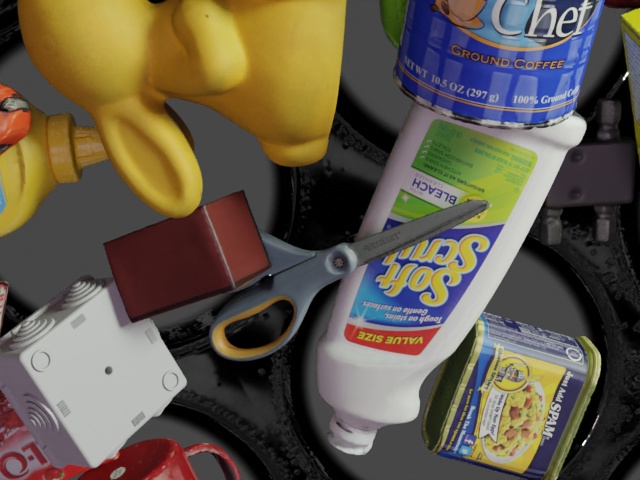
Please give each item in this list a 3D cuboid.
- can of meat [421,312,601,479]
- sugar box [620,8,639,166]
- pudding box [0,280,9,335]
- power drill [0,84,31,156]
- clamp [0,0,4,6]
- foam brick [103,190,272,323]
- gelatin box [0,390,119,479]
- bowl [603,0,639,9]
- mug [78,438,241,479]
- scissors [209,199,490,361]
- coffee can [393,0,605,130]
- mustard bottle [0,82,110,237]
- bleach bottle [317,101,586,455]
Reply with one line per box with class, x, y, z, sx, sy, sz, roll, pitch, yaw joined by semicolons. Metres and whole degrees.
can of meat;0.122;0.103;0.699;0.084;0.057;0.102;16;105;-8
sugar box;0.237;-0.067;0.633;0.093;0.048;0.176;-20;132;1
pudding box;-0.247;0.071;0.649;0.090;0.039;0.113;12;92;4
power drill;-0.257;-0.096;0.553;0.184;0.057;0.187;-35;98;4
clamp;-0.149;-0.242;0.575;0.210;0.036;0.164;-31;107;3
foam brick;-0.079;0.009;0.636;0.078;0.052;0.051;-19;95;26
gelatin box;-0.184;0.123;0.691;0.089;0.030;0.073;-22;108;3
bowl;0.204;-0.198;0.585;0.162;0.055;0.162;-10;122;-17
mug;-0.102;0.177;0.692;0.117;0.093;0.081;-30;105;-27
scissors;-0.004;0.001;0.641;0.202;0.016;0.096;-39;89;26
coffee can;0.099;-0.142;0.548;0.102;0.103;0.140;4;122;-7
mustard bottle;-0.217;-0.045;0.620;0.191;0.058;0.096;-7;103;-2
bleach bottle;0.068;0.024;0.661;0.102;0.068;0.251;23;107;7
